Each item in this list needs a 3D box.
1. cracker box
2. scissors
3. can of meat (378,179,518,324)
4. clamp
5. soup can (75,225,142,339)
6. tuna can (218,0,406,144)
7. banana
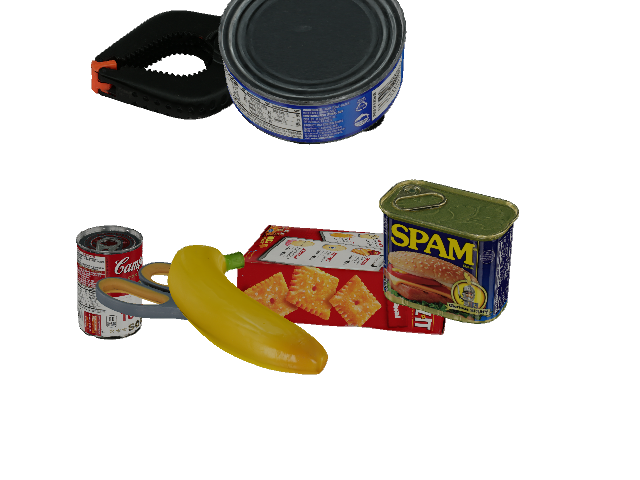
[{"bbox_3d":[0.030,0.041,1.144,0.214,0.072,0.164,5,14,7],"label":"cracker box"},{"bbox_3d":[-0.091,0.056,0.902,0.202,0.016,0.096,13,26,13],"label":"scissors"},{"bbox_3d":[0.096,0.010,0.816,0.102,0.084,0.057,16,36,26],"label":"can of meat"},{"bbox_3d":[-0.062,-0.129,0.794,0.209,0.165,0.036,-18,-27,-20],"label":"clamp"},{"bbox_3d":[-0.220,0.044,1.116,0.068,0.102,0.068,3,23,-2],"label":"soup can"},{"bbox_3d":[-0.003,-0.087,0.497,0.086,0.086,0.034,0,-32,3],"label":"tuna can"},{"bbox_3d":[-0.058,0.037,0.686,0.069,0.037,0.198,-7,21,-18],"label":"banana"}]
